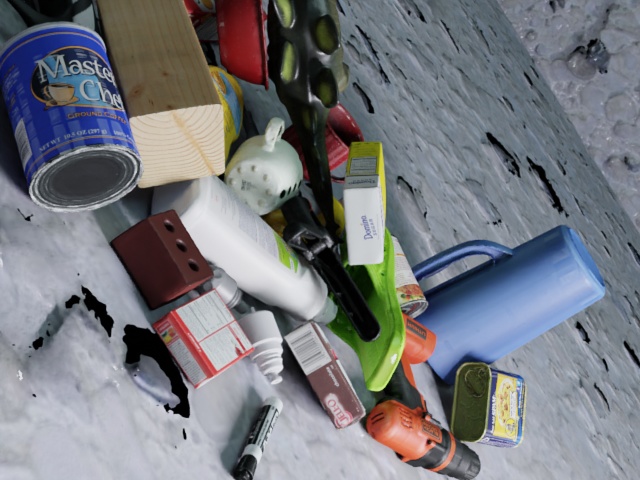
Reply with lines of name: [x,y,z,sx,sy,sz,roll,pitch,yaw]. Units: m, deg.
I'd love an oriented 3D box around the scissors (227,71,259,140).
scissors: [-0.089,-0.144,1.303,0.096,0.016,0.202,42,25,-82]

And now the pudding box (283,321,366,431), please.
pudding box: [0.006,0.142,1.115,0.113,0.039,0.090,62,-2,8]

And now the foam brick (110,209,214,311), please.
foam brick: [-0.148,0.018,1.010,0.078,0.051,0.052,58,25,4]

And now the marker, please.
marker: [-0.058,0.188,1.004,0.020,0.020,0.121,50,25,-13]

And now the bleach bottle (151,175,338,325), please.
bleach bottle: [-0.069,0.020,1.136,0.250,0.068,0.102,41,24,-33]

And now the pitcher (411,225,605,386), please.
pitcher: [0.238,0.074,1.401,0.149,0.243,0.145,28,35,-57]

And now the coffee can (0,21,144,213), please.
coffee can: [-0.227,-0.110,0.963,0.102,0.103,0.140,17,45,-54]

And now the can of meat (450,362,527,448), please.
can of meat: [0.220,0.214,1.373,0.083,0.058,0.102,19,73,-39]

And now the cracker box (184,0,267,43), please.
cracker box: [-0.178,-0.334,1.361,0.164,0.072,0.213,58,26,6]

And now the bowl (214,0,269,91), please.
bowl: [-0.095,-0.256,1.266,0.162,0.055,0.162,174,-90,-86]

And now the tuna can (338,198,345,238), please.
tuna can: [0.052,-0.021,1.434,0.086,0.034,0.086,41,29,-29]

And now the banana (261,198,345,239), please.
banana: [-0.011,-0.022,1.328,0.070,0.037,0.197,39,21,11]

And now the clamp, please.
clamp: [-0.008,0.001,1.155,0.164,0.036,0.210,53,6,-35]

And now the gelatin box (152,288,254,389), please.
gelatin box: [-0.110,0.093,1.015,0.073,0.030,0.089,56,25,3]

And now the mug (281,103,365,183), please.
mug: [0.008,-0.123,1.425,0.117,0.082,0.093,46,27,-21]

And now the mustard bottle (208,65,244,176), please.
mustard bottle: [-0.128,-0.149,1.236,0.191,0.058,0.096,-74,143,-59]

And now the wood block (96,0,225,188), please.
wood block: [-0.163,-0.160,1.082,0.091,0.090,0.206,93,-19,-46]

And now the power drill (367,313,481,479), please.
power drill: [0.118,0.186,1.275,0.184,0.057,0.187,35,32,-38]

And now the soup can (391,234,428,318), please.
soup can: [0.087,0.052,1.371,0.068,0.069,0.102,14,47,-55]

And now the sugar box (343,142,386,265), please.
sugar box: [0.053,-0.046,1.235,0.176,0.048,0.093,-86,172,-68]
